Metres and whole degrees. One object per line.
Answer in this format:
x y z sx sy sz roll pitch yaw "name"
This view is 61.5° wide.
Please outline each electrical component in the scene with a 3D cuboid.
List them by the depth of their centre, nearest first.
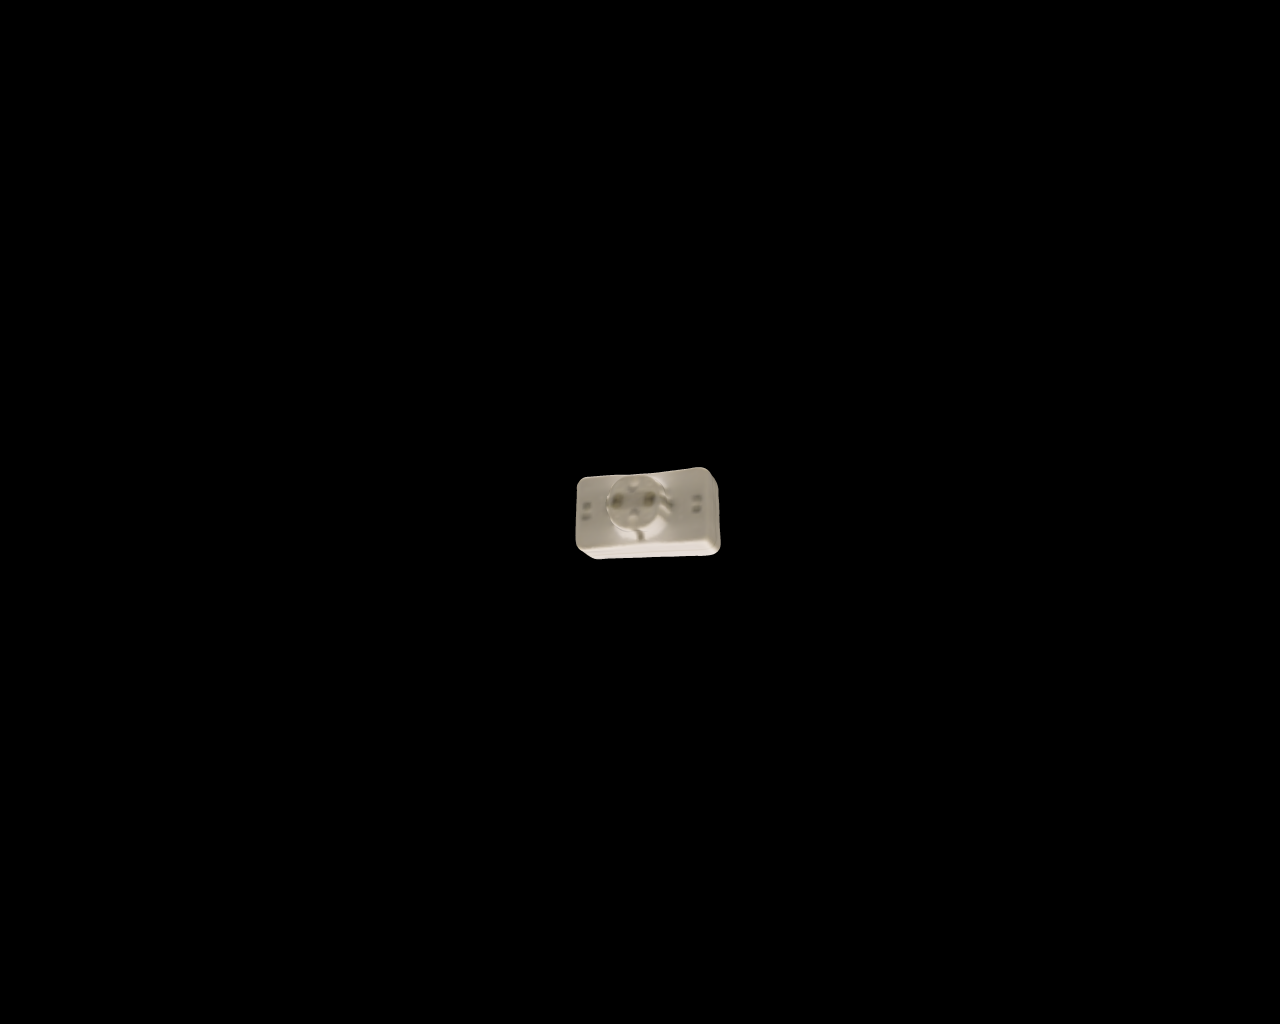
0.001 -0.003 0.650 0.083 0.047 0.075 -4 -15 14 "electrical component"
